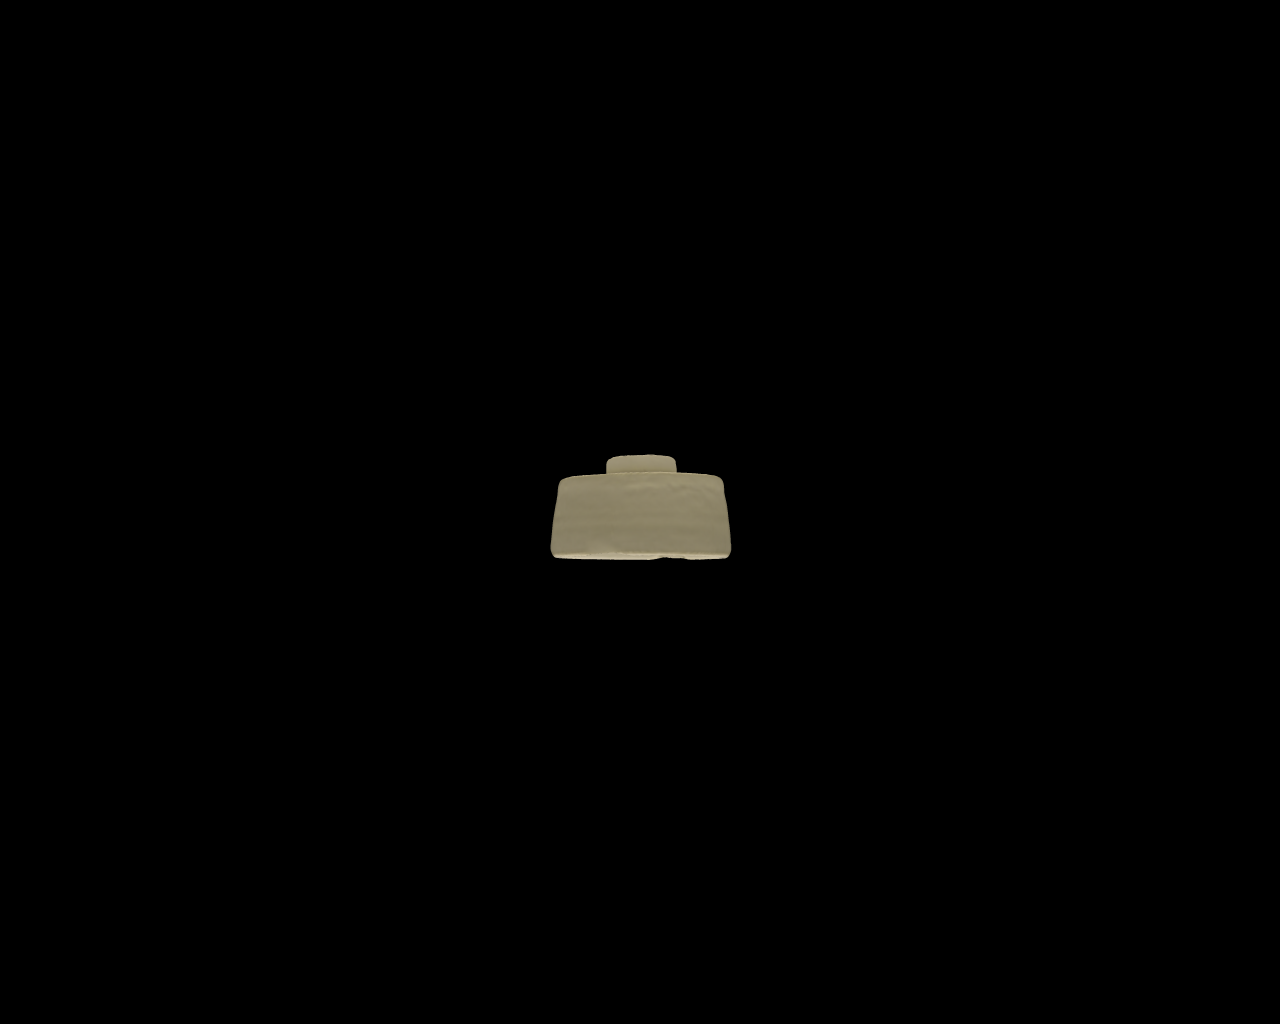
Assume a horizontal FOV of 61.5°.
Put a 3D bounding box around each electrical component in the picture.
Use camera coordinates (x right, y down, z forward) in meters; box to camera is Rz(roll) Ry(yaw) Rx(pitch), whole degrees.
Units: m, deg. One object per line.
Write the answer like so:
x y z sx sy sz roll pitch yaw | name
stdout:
0.001 -0.003 0.650 0.108 0.060 0.108 0 -4 0 | electrical component
